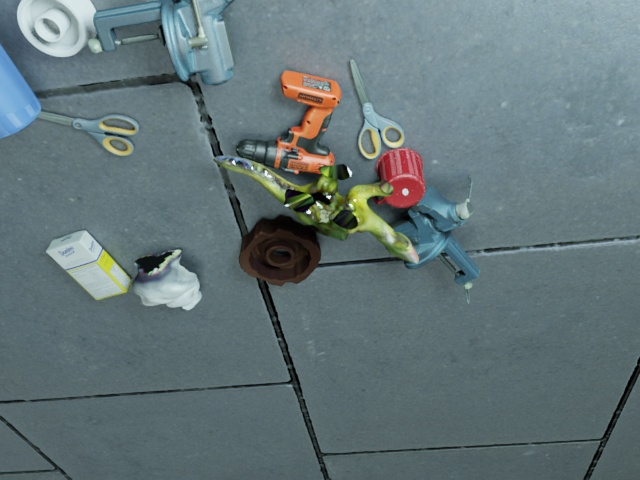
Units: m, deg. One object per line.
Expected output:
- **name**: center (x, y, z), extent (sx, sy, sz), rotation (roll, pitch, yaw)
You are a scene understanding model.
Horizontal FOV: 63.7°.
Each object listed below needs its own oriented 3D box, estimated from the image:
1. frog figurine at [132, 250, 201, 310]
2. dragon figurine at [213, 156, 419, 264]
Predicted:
- **frog figurine**: center (-0.342, 0.113, 1.173), extent (0.137, 0.125, 0.156), rotation (-23, 119, -4)
- **dragon figurine**: center (0.003, -0.050, 0.995), extent (0.411, 0.124, 0.238), rotation (21, 160, 7)
